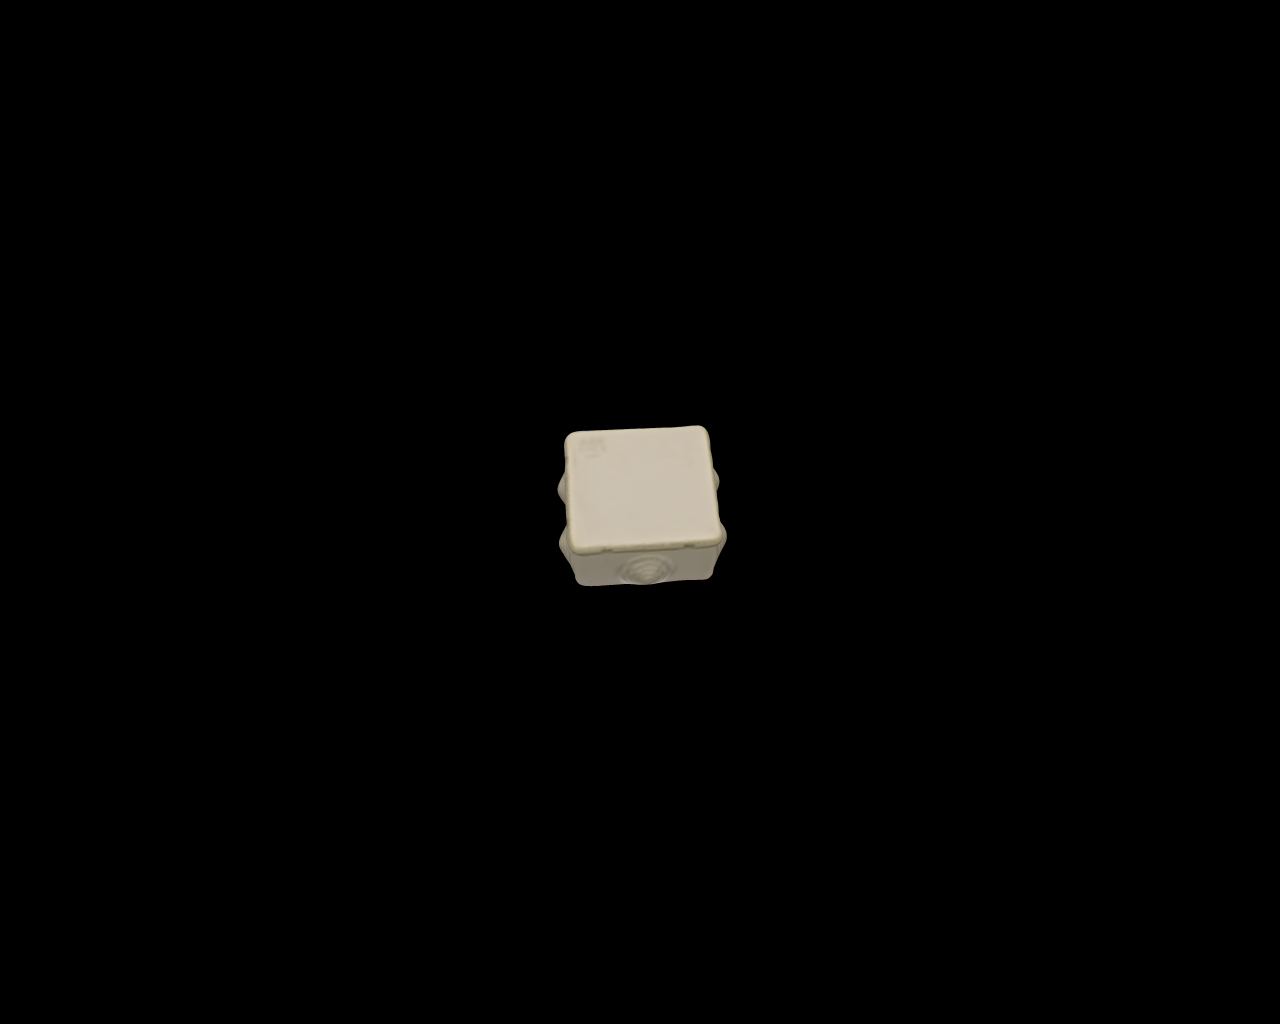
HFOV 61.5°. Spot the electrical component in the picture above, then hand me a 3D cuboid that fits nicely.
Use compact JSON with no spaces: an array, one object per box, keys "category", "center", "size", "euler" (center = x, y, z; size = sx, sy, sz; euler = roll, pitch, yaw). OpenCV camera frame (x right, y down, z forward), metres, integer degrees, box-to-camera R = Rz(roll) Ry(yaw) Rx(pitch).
[{"category":"electrical component","center":[0.001,-0.003,0.650],"size":[0.100,0.100,0.048],"euler":[-3,-36,-2]}]
